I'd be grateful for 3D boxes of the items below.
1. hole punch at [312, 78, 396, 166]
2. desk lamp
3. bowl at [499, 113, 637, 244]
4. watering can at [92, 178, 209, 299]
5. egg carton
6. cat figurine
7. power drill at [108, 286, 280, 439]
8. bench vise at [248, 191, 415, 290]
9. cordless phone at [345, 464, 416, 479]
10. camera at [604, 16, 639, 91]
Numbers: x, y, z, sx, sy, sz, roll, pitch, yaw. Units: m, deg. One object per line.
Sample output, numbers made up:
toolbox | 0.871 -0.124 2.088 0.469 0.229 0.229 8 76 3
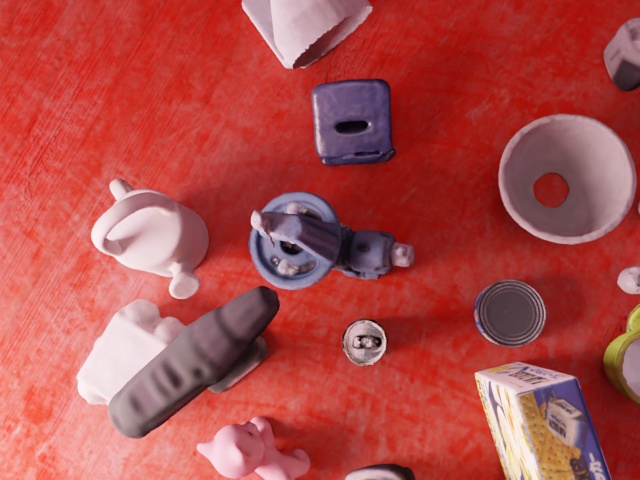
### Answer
hole punch | 0.046 -0.154 0.760 0.108 0.091 0.101 -4 82 4
desk lamp | -0.032 -0.300 0.725 0.118 0.213 0.203 -36 81 -1
bowl | 0.307 -0.072 0.738 0.167 0.075 0.167 -1 82 4
watering can | -0.205 -0.007 0.707 0.172 0.194 0.101 30 85 8
egg carton | -0.243 0.158 0.750 0.107 0.069 0.150 29 85 8
cat figurine | -0.080 0.267 0.698 0.127 0.118 0.067 35 86 8
power drill | -0.128 0.136 0.674 0.229 0.208 0.075 -40 81 -2
bench vise | 0.004 -0.009 0.678 0.207 0.220 0.121 -10 81 3
cordless phone | 0.081 0.339 0.641 0.094 0.185 0.147 -20 81 2
camera | 0.466 -0.227 0.734 0.143 0.101 0.137 -13 81 3
